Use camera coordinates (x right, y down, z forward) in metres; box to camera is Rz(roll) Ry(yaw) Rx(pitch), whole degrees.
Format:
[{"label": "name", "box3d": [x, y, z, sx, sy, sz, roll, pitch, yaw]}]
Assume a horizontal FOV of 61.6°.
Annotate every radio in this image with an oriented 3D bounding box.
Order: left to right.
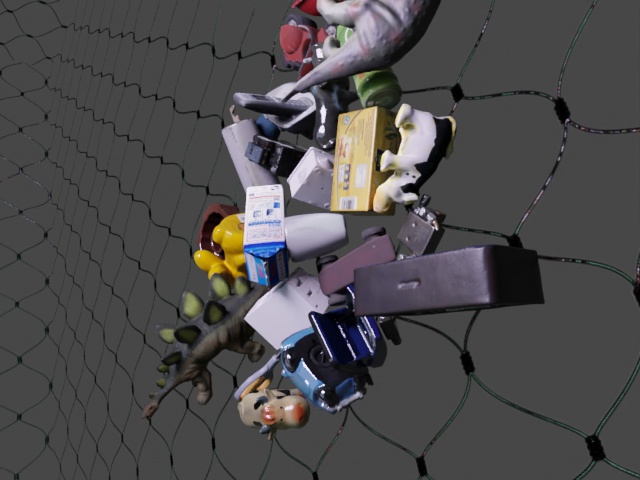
[{"label": "radio", "box3d": [0.163, 0.060, 0.707, 0.230, 0.131, 0.073, -13, 75, 50]}]

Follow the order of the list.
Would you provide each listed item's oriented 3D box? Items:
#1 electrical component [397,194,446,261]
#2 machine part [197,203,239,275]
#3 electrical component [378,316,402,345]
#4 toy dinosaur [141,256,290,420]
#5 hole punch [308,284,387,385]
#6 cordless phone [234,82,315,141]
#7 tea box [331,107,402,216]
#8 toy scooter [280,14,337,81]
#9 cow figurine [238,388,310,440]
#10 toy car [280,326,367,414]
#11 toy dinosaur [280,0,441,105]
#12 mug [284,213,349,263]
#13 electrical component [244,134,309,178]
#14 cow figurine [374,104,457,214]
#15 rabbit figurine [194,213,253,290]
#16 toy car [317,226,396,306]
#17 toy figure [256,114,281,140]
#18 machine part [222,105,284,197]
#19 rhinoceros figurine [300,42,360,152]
[{"label": "electrical component", "box3d": [0.150, -0.009, 0.803, 0.078, 0.045, 0.102, 49, 122, 41]}, {"label": "machine part", "box3d": [-0.229, 0.003, 1.270, 0.179, 0.056, 0.179, -8, 80, 51]}, {"label": "electrical component", "box3d": [0.103, 0.117, 0.830, 0.021, 0.093, 0.063, -21, 30, 12]}, {"label": "toy dinosaur", "box3d": [-0.195, 0.172, 1.082, 0.471, 0.198, 0.105, -46, 43, -10]}, {"label": "hole punch", "box3d": [0.058, 0.145, 0.851, 0.092, 0.115, 0.142, -40, 55, 11]}, {"label": "cordless phone", "box3d": [-0.096, -0.263, 1.040, 0.147, 0.184, 0.088, 46, 124, 44]}, {"label": "tea box", "box3d": [0.077, -0.126, 0.893, 0.098, 0.068, 0.169, 6, 88, 51]}, {"label": "toy scooter", "box3d": [-0.024, -0.364, 1.053, 0.184, 0.075, 0.135, 31, 109, 45]}, {"label": "cow figurine", "box3d": [-0.086, 0.311, 0.987, 0.195, 0.127, 0.085, -20, 73, 51]}, {"label": "toy car", "box3d": [0.004, 0.232, 0.919, 0.162, 0.109, 0.102, 46, 144, 32]}, {"label": "toy dinosaur", "box3d": [0.106, -0.339, 0.795, 0.192, 0.131, 0.404, 42, 108, 36]}, {"label": "mug", "box3d": [-0.002, -0.003, 0.958, 0.107, 0.109, 0.081, -10, 64, 6]}, {"label": "electrical component", "box3d": [-0.074, -0.159, 1.036, 0.115, 0.134, 0.058, 32, 109, 51]}, {"label": "cow figurine", "box3d": [0.140, -0.112, 0.808, 0.068, 0.098, 0.167, -65, -8, -76]}, {"label": "rabbit figurine", "box3d": [-0.175, 0.042, 1.142, 0.122, 0.162, 0.173, 41, 135, 32]}, {"label": "toy car", "box3d": [0.064, 0.046, 0.897, 0.202, 0.053, 0.089, -35, 63, 48]}, {"label": "toy figure", "box3d": [-0.134, -0.212, 1.180, 0.058, 0.064, 0.154, 41, 131, 2]}, {"label": "machine part", "box3d": [-0.139, -0.160, 1.115, 0.079, 0.079, 0.243, -18, 96, 49]}, {"label": "rhinoceros figurine", "box3d": [0.016, -0.251, 0.956, 0.073, 0.112, 0.190, -1, 92, 54]}]
